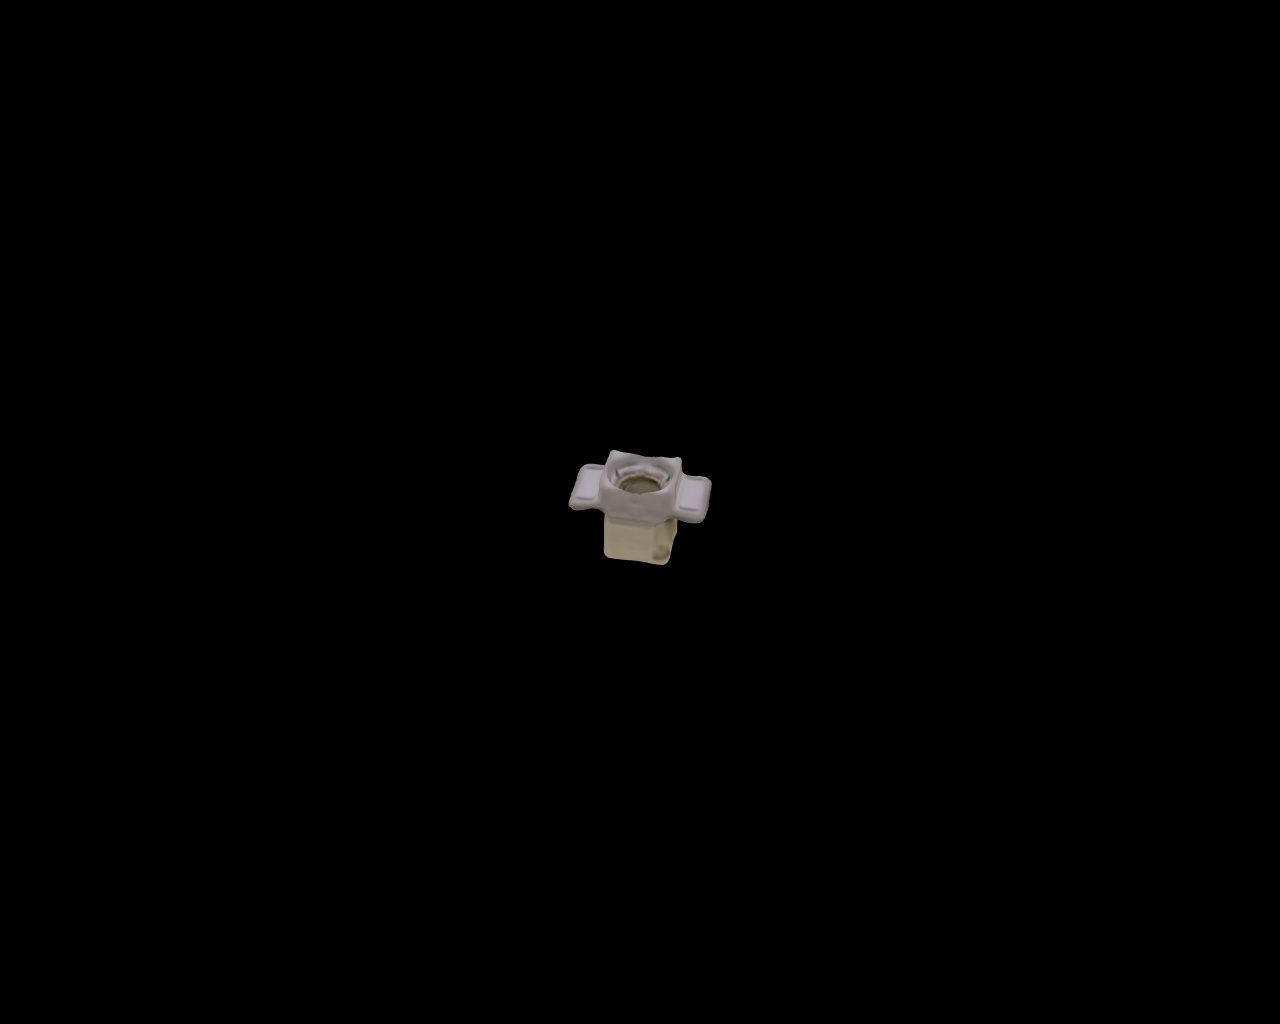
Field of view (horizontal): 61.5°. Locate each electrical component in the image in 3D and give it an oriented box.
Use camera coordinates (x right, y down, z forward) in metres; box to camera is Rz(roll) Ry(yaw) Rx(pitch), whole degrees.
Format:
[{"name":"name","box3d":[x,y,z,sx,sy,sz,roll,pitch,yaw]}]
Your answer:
[{"name":"electrical component","box3d":[0.001,-0.003,0.650,0.081,0.063,0.042,7,40,9]}]
